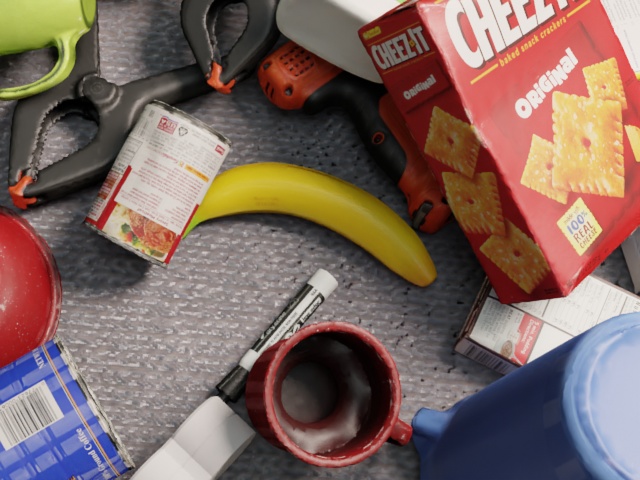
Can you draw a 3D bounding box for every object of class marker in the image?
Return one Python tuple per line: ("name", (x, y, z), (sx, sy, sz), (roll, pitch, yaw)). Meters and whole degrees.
("marker", (-0.032, 0.070, 0.766), (0.020, 0.020, 0.121), (39, 74, 8))

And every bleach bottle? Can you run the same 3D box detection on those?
("bleach bottle", (0.060, -0.239, 0.799), (0.102, 0.068, 0.250), (28, 61, -8))

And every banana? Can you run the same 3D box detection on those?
("banana", (-0.006, -0.018, 0.790), (0.198, 0.037, 0.070), (11, 101, 2))

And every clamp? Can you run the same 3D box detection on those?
("clamp", (-0.172, -0.115, 0.806), (0.164, 0.036, 0.209), (38, 70, 9))
("clamp", (-0.069, -0.198, 0.791), (0.120, 0.039, 0.171), (19, 88, 18))

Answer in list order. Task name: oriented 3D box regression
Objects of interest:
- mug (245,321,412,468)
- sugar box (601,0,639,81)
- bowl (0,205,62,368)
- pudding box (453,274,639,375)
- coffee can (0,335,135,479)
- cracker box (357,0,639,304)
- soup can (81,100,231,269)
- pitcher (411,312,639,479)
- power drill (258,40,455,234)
("mug", (0.008, 0.109, 0.719), (0.117, 0.082, 0.093), (25, 75, -12))
("sugar box", (0.229, -0.159, 0.844), (0.176, 0.048, 0.093), (-14, 74, -5))
("bowl", (-0.265, 0.037, 0.742), (0.162, 0.055, 0.162), (1, 73, -4))
("pudding box", (0.167, 0.062, 0.773), (0.113, 0.039, 0.090), (27, 71, 3))
("coffee can", (-0.206, 0.140, 0.688), (0.140, 0.103, 0.103), (-30, 77, -13))
("cracker box", (0.146, -0.089, 0.730), (0.164, 0.072, 0.213), (-36, 104, -33))
("soup can", (-0.115, -0.039, 0.758), (0.068, 0.068, 0.102), (27, 86, 5))
("pitcher", (0.163, 0.133, 0.643), (0.149, 0.243, 0.145), (-11, 71, -15))
("power drill", (0.074, -0.112, 0.814), (0.184, 0.057, 0.188), (-37, 77, -16))
